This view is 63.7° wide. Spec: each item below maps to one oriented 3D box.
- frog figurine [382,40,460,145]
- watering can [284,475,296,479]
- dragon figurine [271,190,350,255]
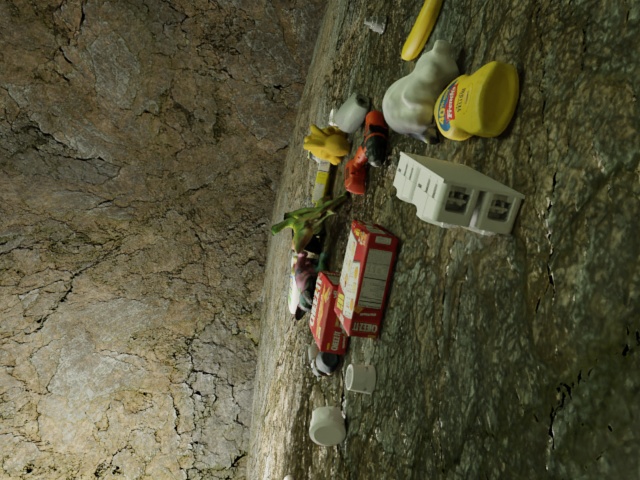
[{"bbox_3d":[0.173,-0.263,0.890,0.140,0.123,0.155,-63,-19,-50],"label":"frog figurine"},{"bbox_3d":[-0.080,0.758,1.252,0.219,0.104,0.356,115,163,-54],"label":"watering can"},{"bbox_3d":[0.005,-0.079,1.567,0.240,0.121,0.419,-24,18,42],"label":"dragon figurine"}]
